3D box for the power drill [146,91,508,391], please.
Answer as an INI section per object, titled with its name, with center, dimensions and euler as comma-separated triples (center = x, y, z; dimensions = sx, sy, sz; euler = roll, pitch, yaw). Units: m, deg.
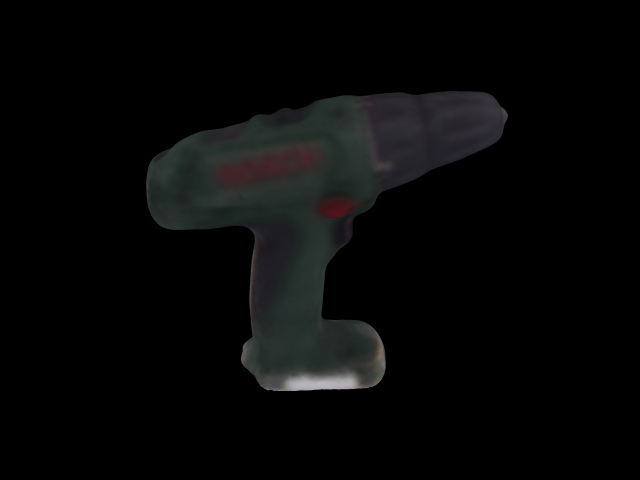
[power drill]
center = 0.004, 0.001, 0.400
dimensions = 0.229, 0.208, 0.075
euler = -1, 28, -2
